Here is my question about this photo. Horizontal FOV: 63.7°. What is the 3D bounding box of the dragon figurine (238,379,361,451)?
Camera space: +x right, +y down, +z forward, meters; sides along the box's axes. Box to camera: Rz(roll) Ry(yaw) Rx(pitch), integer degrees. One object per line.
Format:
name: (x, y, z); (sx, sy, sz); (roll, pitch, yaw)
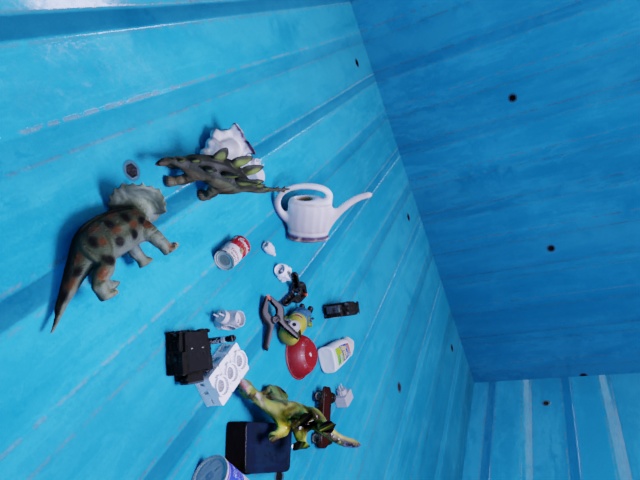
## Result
dragon figurine: (-0.075, 0.494, 1.506); (0.405, 0.122, 0.246); (33, 3, -35)

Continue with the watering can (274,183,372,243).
watering can: (0.006, -0.093, 1.853); (0.106, 0.348, 0.220); (-92, -174, -67)

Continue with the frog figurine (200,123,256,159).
frog figurine: (-0.300, -0.271, 1.574); (0.161, 0.124, 0.134); (-37, 127, -23)
